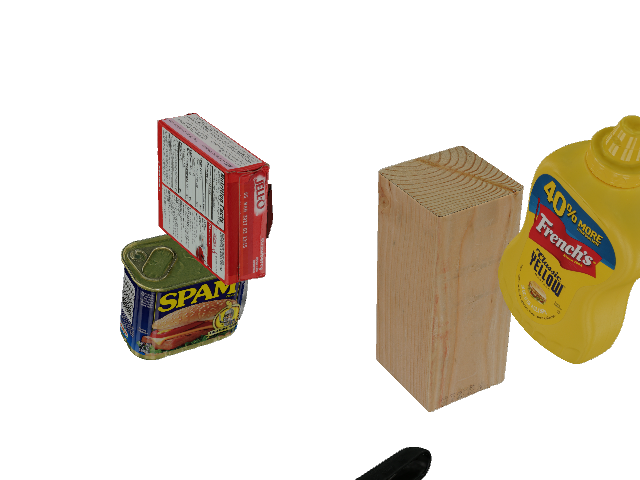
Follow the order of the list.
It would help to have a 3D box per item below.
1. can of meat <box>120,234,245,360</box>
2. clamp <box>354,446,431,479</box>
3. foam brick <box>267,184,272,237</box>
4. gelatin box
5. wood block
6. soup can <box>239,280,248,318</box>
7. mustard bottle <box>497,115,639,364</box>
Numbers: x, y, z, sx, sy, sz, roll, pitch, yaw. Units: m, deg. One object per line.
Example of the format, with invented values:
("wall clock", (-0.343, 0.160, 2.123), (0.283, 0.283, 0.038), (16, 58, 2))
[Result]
("can of meat", (-0.110, 0.042, 0.859), (0.101, 0.084, 0.057), (-14, 47, -29))
("clamp", (-0.014, 0.188, 0.646), (0.210, 0.036, 0.164), (-4, 28, 4))
("foam brick", (-0.100, -0.038, 1.321), (0.078, 0.053, 0.051), (2, 28, 5))
("gelatin box", (-0.064, -0.026, 0.630), (0.030, 0.073, 0.089), (-16, 33, -32))
("wood block", (0.110, 0.034, 0.939), (0.090, 0.206, 0.091), (-18, 37, -24))
("soup can", (-0.128, 0.041, 1.062), (0.102, 0.068, 0.068), (5, 1, 8))
("mustard bottle", (0.174, -0.007, 0.691), (0.058, 0.096, 0.192), (-21, -33, -22))
